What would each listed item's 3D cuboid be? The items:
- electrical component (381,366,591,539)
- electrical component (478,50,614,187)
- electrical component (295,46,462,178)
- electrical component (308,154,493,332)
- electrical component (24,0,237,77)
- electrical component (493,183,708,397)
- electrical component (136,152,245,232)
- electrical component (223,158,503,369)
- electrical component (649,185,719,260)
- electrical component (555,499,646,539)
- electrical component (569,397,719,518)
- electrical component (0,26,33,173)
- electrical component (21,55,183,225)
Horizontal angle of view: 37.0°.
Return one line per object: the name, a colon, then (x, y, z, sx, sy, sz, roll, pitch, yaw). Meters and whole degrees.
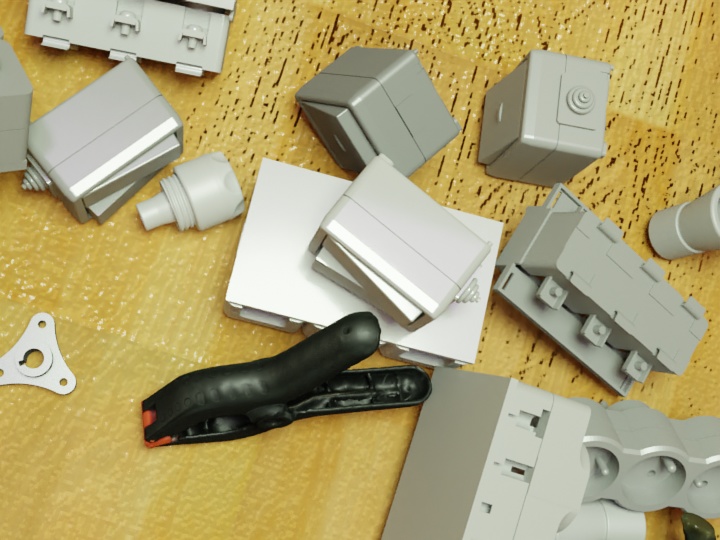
electrical component: (0.061, 0.155, 0.604, 0.060, 0.105, 0.186, 20, 83, -16)
electrical component: (0.116, -0.096, 0.677, 0.061, 0.096, 0.061, 9, 79, -8)
electrical component: (0.004, -0.095, 0.664, 0.061, 0.096, 0.061, -41, 117, -14)
electrical component: (0.023, -0.006, 0.597, 0.096, 0.061, 0.061, 39, 76, -1)
electrical component: (-0.139, -0.160, 0.662, 0.121, 0.078, 0.063, 10, 100, -7)
electrical component: (0.150, 0.014, 0.658, 0.121, 0.063, 0.078, 39, 75, -23)
electrical component: (-0.105, -0.043, 0.658, 0.062, 0.043, 0.043, -23, 84, -12)
electrical component: (0.000, 0.000, 0.657, 0.150, 0.061, 0.089, 15, 77, -6)
electrical component: (0.220, -0.029, 0.697, 0.044, 0.065, 0.044, 6, 77, -28)
electrical component: (0.142, 0.157, 0.663, 0.065, 0.044, 0.044, 4, 79, -14)
electrical component: (0.170, 0.106, 0.668, 0.138, 0.073, 0.052, 9, 119, -12)
electrical component: (-0.249, -0.122, 0.593, 0.089, 0.061, 0.150, -12, 51, -32)
electrical component: (-0.156, -0.070, 0.644, 0.096, 0.061, 0.061, -38, 87, -14)
